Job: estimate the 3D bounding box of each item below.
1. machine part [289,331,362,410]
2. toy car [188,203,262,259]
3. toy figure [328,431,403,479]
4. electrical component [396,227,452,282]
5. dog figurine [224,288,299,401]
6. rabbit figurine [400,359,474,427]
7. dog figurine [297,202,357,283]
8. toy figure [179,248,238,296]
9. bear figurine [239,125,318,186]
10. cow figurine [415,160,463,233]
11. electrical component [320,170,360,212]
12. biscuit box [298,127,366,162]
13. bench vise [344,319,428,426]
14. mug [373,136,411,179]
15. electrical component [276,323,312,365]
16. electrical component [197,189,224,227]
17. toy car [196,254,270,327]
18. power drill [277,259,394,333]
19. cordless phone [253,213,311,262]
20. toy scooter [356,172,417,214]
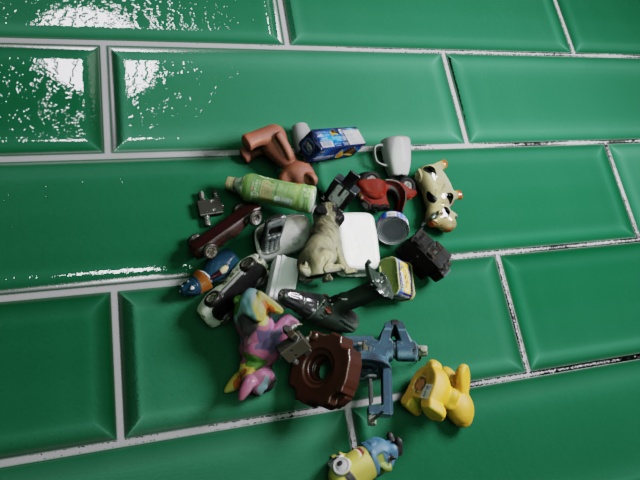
[{"bbox_3d":[0.009,0.288,1.195,0.056,0.180,0.179,35,58,-46],"label":"machine part"},{"bbox_3d":[-0.223,-0.022,1.288,0.202,0.089,0.053,-38,125,-25],"label":"toy car"},{"bbox_3d":[0.102,0.495,1.188,0.180,0.082,0.089,-17,74,-22],"label":"toy figure"},{"bbox_3d":[0.271,0.044,1.373,0.134,0.115,0.058,46,69,6],"label":"electrical component"},{"bbox_3d":[-0.152,0.238,1.186,0.191,0.109,0.219,43,66,-30],"label":"dog figurine"},{"bbox_3d":[0.299,0.372,1.281,0.173,0.122,0.162,37,56,-15],"label":"rabbit figurine"},{"bbox_3d":[-0.005,-0.003,1.268,0.121,0.172,0.190,-18,77,22],"label":"dog figurine"},{"bbox_3d":[-0.259,0.082,1.250,0.154,0.064,0.058,-43,97,-24],"label":"toy figure"},{"bbox_3d":[-0.101,-0.189,1.361,0.132,0.120,0.196,-28,85,-18],"label":"bear figurine"},{"bbox_3d":[0.316,-0.112,1.457,0.127,0.085,0.195,-15,78,-25],"label":"cow figurine"},{"bbox_3d":[0.062,-0.134,1.378,0.075,0.119,0.048,35,30,2],"label":"electrical component"},{"bbox_3d":[0.034,-0.250,1.398,0.202,0.063,0.059,-17,75,-49],"label":"biscuit box"},{"bbox_3d":[0.141,0.305,1.233,0.224,0.128,0.241,7,52,-4],"label":"bench vise"},{"bbox_3d":[0.201,-0.223,1.469,0.109,0.081,0.107,-3,81,-22],"label":"mug"},{"bbox_3d":[-0.054,0.225,1.176,0.078,0.102,0.045,-38,48,4],"label":"electrical component"},{"bbox_3d":[-0.270,-0.079,1.326,0.063,0.021,0.094,-9,73,-18],"label":"electrical component"},{"bbox_3d":[-0.197,0.116,1.249,0.202,0.056,0.073,-47,123,-24],"label":"toy car"},{"bbox_3d":[0.048,0.129,1.213,0.231,0.207,0.086,38,24,-40],"label":"power drill"},{"bbox_3d":[-0.083,-0.030,1.270,0.147,0.184,0.089,-18,72,-19],"label":"cordless phone"},{"bbox_3d":[0.176,-0.107,1.426,0.184,0.075,0.135,4,71,-18],"label":"toy scooter"}]
